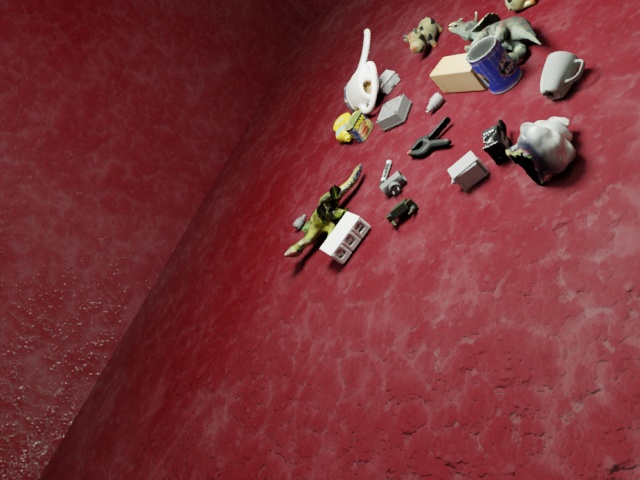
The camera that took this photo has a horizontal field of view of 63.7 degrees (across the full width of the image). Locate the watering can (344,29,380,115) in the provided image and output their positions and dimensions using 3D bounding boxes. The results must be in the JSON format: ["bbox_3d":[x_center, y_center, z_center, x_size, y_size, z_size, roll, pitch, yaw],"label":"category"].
[{"bbox_3d":[0.181,-0.681,2.161,0.222,0.104,0.351,151,118,-66],"label":"watering can"}]

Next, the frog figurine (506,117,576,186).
[{"bbox_3d":[0.526,-0.226,1.180,0.160,0.120,0.139,-43,59,-4],"label":"frog figurine"}]

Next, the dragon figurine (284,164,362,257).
[{"bbox_3d":[0.006,-0.092,1.835,0.240,0.121,0.418,-23,28,56],"label":"dragon figurine"}]
